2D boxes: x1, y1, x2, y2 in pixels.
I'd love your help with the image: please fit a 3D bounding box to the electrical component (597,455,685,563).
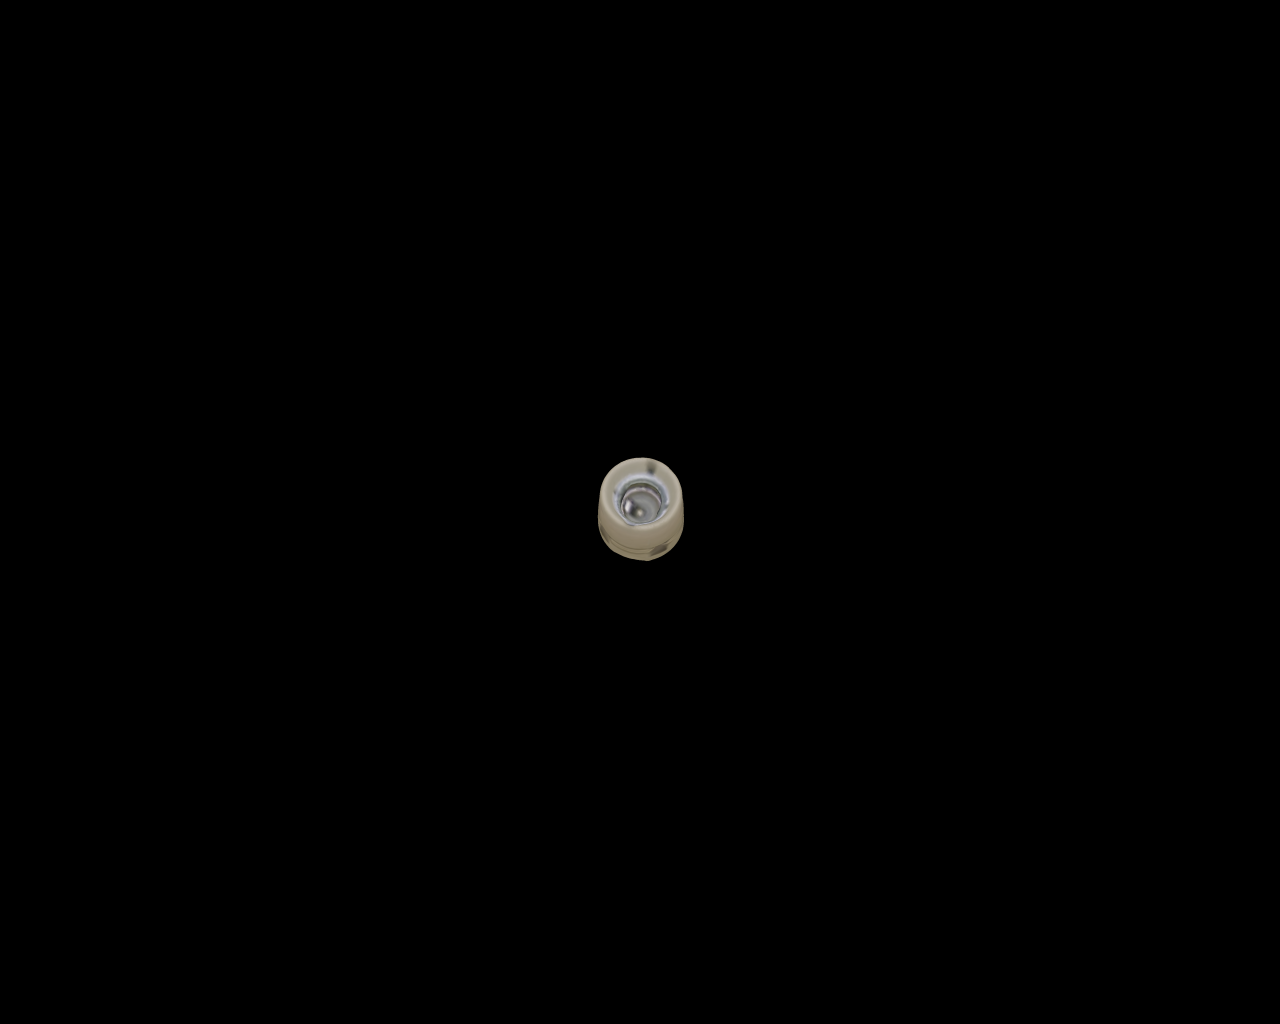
[{"bbox_3d":[0.001,-0.003,0.650,0.055,0.055,0.047,0,-23,0],"label":"electrical component"}]
